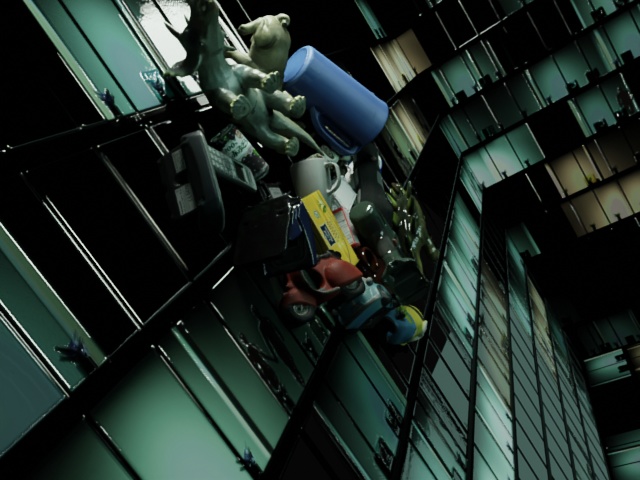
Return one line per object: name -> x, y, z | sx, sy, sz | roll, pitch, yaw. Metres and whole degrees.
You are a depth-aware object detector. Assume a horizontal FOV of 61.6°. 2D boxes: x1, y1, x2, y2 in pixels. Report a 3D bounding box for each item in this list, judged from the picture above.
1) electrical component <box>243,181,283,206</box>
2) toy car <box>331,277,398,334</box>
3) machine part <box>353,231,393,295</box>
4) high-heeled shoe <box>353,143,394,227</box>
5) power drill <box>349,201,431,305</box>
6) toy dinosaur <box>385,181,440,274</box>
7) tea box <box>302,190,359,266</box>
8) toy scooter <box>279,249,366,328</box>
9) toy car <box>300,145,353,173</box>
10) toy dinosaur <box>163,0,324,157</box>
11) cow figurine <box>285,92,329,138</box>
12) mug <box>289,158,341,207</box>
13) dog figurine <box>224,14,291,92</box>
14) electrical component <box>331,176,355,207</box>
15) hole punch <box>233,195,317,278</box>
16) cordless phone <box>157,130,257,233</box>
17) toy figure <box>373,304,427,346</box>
electrical component -> -0.084, -0.045, 0.970 | 0.075, 0.048, 0.119 | -2, 65, -60
toy car -> 0.082, 0.115, 1.058 | 0.103, 0.109, 0.161 | 51, 14, 18
machine part -> 0.102, 0.051, 1.202 | 0.179, 0.056, 0.179 | 42, 31, -33
high-heeled shoe -> 0.116, -0.112, 1.304 | 0.145, 0.086, 0.248 | -130, -142, -70
power drill -> 0.152, 0.035, 1.108 | 0.231, 0.086, 0.207 | 52, 15, -36
toy dinosaur -> 0.234, -0.027, 1.411 | 0.472, 0.105, 0.198 | -98, 162, -50
tea box -> -0.002, -0.003, 1.053 | 0.169, 0.068, 0.098 | 60, 25, -5
toy scooter -> -0.010, 0.064, 0.943 | 0.184, 0.075, 0.135 | -20, 73, -37
toy car -> 0.017, -0.185, 1.253 | 0.056, 0.073, 0.202 | 61, 26, 0
toy dinosaur -> -0.140, -0.257, 0.987 | 0.192, 0.131, 0.404 | 32, -5, 27
cow figurine -> -0.024, -0.293, 1.291 | 0.167, 0.068, 0.098 | 26, 49, -45
mug -> -0.003, -0.111, 1.122 | 0.080, 0.110, 0.107 | 3, 76, -66
dog figurine -> -0.094, -0.343, 1.109 | 0.121, 0.172, 0.190 | -21, 76, -53
electrical component -> 0.053, -0.111, 1.307 | 0.094, 0.021, 0.063 | 54, 28, -16
hole punch -> -0.069, -0.002, 0.870 | 0.092, 0.142, 0.116 | 30, 54, -45
cordless phone -> -0.152, -0.076, 0.842 | 0.184, 0.089, 0.146 | 17, 50, -61
toy figure -> 0.178, 0.184, 1.185 | 0.180, 0.082, 0.089 | 10, 59, -55
